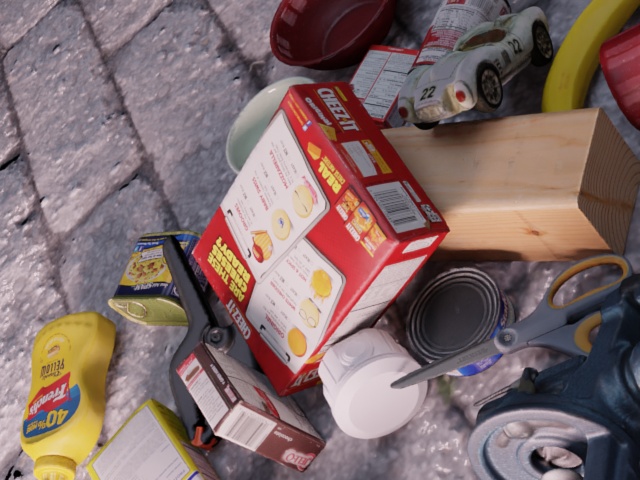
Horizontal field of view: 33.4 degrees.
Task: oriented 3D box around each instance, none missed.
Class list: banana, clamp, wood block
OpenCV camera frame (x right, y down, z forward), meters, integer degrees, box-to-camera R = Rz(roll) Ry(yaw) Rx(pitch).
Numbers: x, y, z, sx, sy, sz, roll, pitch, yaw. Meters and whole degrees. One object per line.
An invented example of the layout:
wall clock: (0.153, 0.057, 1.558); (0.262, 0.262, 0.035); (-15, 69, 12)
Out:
banana: (0.234, -0.156, 0.922); (0.070, 0.037, 0.197); (5, 63, 44)
clamp: (-0.081, 0.090, 0.997); (0.165, 0.036, 0.210); (-4, 69, 19)
wood block: (0.143, -0.040, 0.877); (0.207, 0.090, 0.090); (-1, 61, 40)

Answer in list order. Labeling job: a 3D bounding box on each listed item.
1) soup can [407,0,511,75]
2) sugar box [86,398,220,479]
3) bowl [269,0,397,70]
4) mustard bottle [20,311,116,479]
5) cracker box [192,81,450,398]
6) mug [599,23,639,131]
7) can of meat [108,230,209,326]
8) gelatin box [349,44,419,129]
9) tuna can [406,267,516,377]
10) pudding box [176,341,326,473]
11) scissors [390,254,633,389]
soup can: (0.132, -0.184, 1.008); (0.069, 0.068, 0.102); (8, 66, 43)
sugar box: (-0.137, 0.231, 0.953); (0.093, 0.048, 0.176); (-48, 46, 2)
bowl: (0.025, -0.238, 1.147); (0.162, 0.055, 0.162); (-22, 49, 27)
mustard bottle: (-0.262, 0.171, 1.092); (0.096, 0.058, 0.191); (-21, 50, 25)
cracker box: (-0.006, 0.001, 0.886); (0.164, 0.071, 0.214); (57, 135, 24)
mug: (0.276, -0.144, 0.847); (0.082, 0.093, 0.117); (-26, 31, 31)
can of meat: (-0.159, 0.039, 1.102); (0.102, 0.057, 0.084); (-3, 57, 39)
gelatin box: (0.064, -0.150, 1.069); (0.073, 0.030, 0.089); (17, 73, 44)
tuna can: (0.114, 0.067, 0.865); (0.086, 0.033, 0.086); (-22, 48, 27)
pudding box: (-0.058, 0.141, 0.899); (0.039, 0.113, 0.090); (-49, 41, 4)
scissors: (0.158, 0.085, 0.796); (0.202, 0.016, 0.096); (-36, 55, -1)
